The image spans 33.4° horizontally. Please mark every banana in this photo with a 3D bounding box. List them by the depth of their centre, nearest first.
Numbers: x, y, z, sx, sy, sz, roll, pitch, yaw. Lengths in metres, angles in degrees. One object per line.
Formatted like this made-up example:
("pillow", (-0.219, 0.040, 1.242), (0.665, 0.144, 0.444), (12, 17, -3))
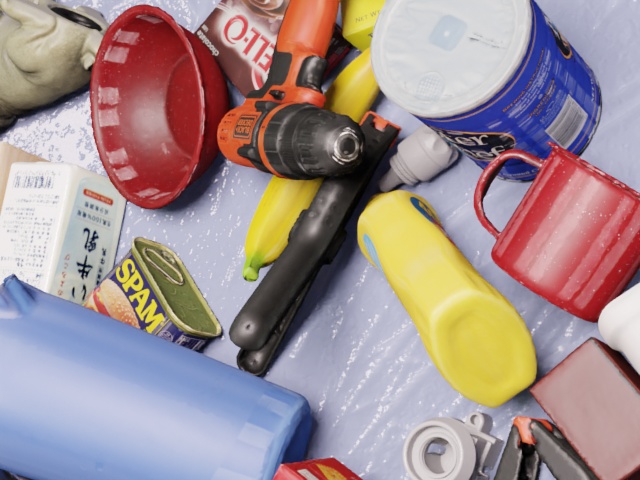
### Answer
("banana", (-0.005, -0.055, 0.793), (0.198, 0.037, 0.070), (-61, 20, -4))

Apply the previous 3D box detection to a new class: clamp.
("clamp", (0.152, 0.189, 0.633), (0.120, 0.039, 0.171), (-11, 74, 30))
("clamp", (-0.005, 0.001, 0.737), (0.036, 0.164, 0.210), (30, 84, 3))

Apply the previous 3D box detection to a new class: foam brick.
("foam brick", (0.175, 0.105, 0.636), (0.051, 0.052, 0.078), (-45, 57, 14))

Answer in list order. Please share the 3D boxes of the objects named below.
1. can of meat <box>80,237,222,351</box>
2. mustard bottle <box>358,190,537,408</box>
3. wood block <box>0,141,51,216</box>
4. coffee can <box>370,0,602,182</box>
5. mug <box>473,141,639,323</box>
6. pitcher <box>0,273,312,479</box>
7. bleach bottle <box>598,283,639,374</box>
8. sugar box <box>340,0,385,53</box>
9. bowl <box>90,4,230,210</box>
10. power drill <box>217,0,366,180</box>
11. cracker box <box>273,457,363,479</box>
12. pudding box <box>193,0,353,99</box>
("can of meat", (-0.139, 0.063, 0.844), (0.084, 0.057, 0.102), (-46, 57, 16))
("mustard bottle", (0.069, 0.020, 0.693), (0.058, 0.096, 0.192), (-37, 34, 4))
("wood block", (-0.300, 0.024, 0.937), (0.091, 0.090, 0.206), (5, 79, 32))
("coffee can", (0.109, -0.105, 0.683), (0.103, 0.140, 0.103), (-10, 71, 30))
("mug", (0.149, -0.009, 0.657), (0.117, 0.093, 0.081), (32, 100, 6))
("pitcher", (-0.136, 0.132, 0.750), (0.243, 0.149, 0.145), (18, 75, 11))
("bleach bottle", (0.261, 0.119, 0.568), (0.102, 0.068, 0.251), (-34, 62, 7))
("sugar box", (0.058, -0.238, 0.811), (0.093, 0.048, 0.176), (-16, 70, 28))
("bowl", (-0.122, -0.107, 0.862), (0.162, 0.055, 0.162), (10, 104, 46))
("power drill", (0.001, -0.131, 0.727), (0.185, 0.057, 0.187), (16, 84, 62))
("cracker box", (0.006, 0.270, 0.663), (0.164, 0.072, 0.214), (33, 103, 30))
("pudding box", (-0.038, -0.160, 0.854), (0.090, 0.039, 0.114), (-47, 57, 13))
